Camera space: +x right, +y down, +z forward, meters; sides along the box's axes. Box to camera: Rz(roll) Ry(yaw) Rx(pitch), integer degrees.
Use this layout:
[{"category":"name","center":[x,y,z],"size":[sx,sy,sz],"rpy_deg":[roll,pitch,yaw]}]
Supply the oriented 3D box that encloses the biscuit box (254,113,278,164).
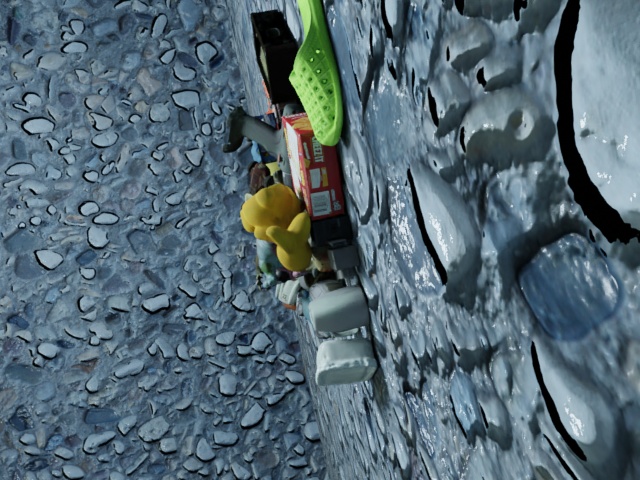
[{"category":"biscuit box","center":[-0.133,-0.256,1.380],"size":[0.202,0.059,0.063],"rpy_deg":[98,158,-80]}]

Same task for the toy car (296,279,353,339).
[{"category":"toy car","center":[0.019,0.141,1.177],"size":[0.162,0.109,0.102],"rpy_deg":[-130,44,-55]}]

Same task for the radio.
[{"category":"radio","center":[-0.103,-0.423,1.224],"size":[0.131,0.073,0.230],"rpy_deg":[85,168,-45]}]

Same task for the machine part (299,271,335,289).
[{"category":"machine part","center":[-0.010,0.095,1.381],"size":[0.243,0.079,0.079],"rpy_deg":[143,114,-83]}]

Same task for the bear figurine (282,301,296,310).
[{"category":"bear figurine","center":[-0.045,0.115,1.601],"size":[0.132,0.120,0.195],"rpy_deg":[21,-102,-50]}]

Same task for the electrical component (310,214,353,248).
[{"category":"electrical component","center":[0.020,-0.018,1.000],"size":[0.119,0.075,0.047],"rpy_deg":[-126,24,-81]}]

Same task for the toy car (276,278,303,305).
[{"category":"toy car","center":[-0.065,0.083,1.511],"size":[0.056,0.074,0.201],"rpy_deg":[12,-81,-58]}]

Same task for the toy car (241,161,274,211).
[{"category":"toy car","center":[-0.176,-0.122,1.480],"size":[0.089,0.053,0.202],"rpy_deg":[41,134,25]}]

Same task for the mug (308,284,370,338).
[{"category":"mug","center":[0.034,0.144,1.040],"size":[0.081,0.107,0.109],"rpy_deg":[-110,13,-50]}]

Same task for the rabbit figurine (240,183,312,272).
[{"category":"rabbit figurine","center":[-0.064,-0.020,1.034],"size":[0.173,0.122,0.162],"rpy_deg":[65,164,-2]}]

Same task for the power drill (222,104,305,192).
[{"category":"power drill","center":[-0.115,-0.201,1.207],"size":[0.086,0.208,0.231],"rpy_deg":[-34,-38,-54]}]

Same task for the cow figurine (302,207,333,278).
[{"category":"cow figurine","center":[-0.002,-0.003,1.142],"size":[0.195,0.085,0.127],"rpy_deg":[-114,12,-70]}]

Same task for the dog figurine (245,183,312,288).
[{"category":"dog figurine","center":[-0.095,-0.012,1.216],"size":[0.191,0.109,0.219],"rpy_deg":[-3,-103,-79]}]

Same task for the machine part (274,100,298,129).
[{"category":"machine part","center":[-0.072,-0.278,1.296],"size":[0.179,0.056,0.179],"rpy_deg":[169,89,-85]}]

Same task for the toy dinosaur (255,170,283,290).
[{"category":"toy dinosaur","center":[-0.100,-0.030,1.391],"size":[0.198,0.105,0.471],"rpy_deg":[62,144,19]}]

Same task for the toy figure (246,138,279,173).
[{"category":"toy figure","center":[-0.134,-0.228,1.526],"size":[0.180,0.089,0.082],"rpy_deg":[55,-161,6]}]
